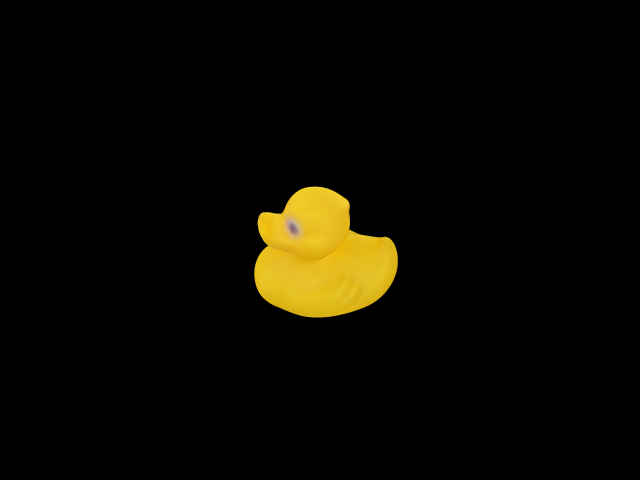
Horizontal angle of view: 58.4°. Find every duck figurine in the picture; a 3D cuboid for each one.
[{"bbox_3d":[0.004,0.001,0.400,0.104,0.086,0.077,0,46,0],"label":"duck figurine"}]
